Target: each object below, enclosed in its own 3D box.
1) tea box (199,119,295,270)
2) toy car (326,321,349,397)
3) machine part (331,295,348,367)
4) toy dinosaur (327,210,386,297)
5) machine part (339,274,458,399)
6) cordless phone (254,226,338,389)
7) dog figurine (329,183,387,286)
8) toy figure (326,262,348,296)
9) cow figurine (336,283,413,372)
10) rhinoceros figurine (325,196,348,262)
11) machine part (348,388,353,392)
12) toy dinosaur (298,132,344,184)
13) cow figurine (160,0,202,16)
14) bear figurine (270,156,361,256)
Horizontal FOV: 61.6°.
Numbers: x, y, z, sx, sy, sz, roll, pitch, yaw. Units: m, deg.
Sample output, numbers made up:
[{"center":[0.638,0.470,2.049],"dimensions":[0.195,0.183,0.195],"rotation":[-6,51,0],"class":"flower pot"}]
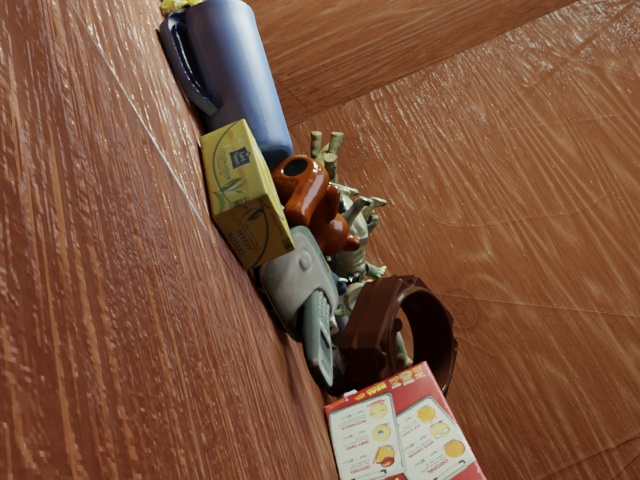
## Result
[{"center":[-0.092,-0.059,0.658],"dimensions":[0.170,0.068,0.098],"rotation":[-110,177,-48],"class":"tea box"},{"center":[-0.001,0.157,0.883],"dimensions":[0.089,0.053,0.202],"rotation":[56,11,-63],"class":"toy car"},{"center":[0.023,0.162,1.074],"dimensions":[0.079,0.079,0.243],"rotation":[61,6,-73],"class":"machine part"},{"center":[0.033,0.089,1.251],"dimensions":[0.192,0.131,0.404],"rotation":[29,-36,0],"class":"toy dinosaur"},{"center":[0.137,0.172,0.875],"dimensions":[0.200,0.087,0.201],"rotation":[47,53,-29],"class":"machine part"},{"center":[-0.026,0.082,0.656],"dimensions":[0.184,0.089,0.146],"rotation":[-101,168,-61],"class":"cordless phone"},{"center":[0.027,-0.010,1.064],"dimensions":[0.173,0.190,0.121],"rotation":[27,15,36],"class":"dog figurine"},{"center":[-0.021,0.047,0.910],"dimensions":[0.154,0.058,0.064],"rotation":[42,-4,-7],"class":"toy figure"},{"center":[0.100,0.167,1.002],"dimensions":[0.194,0.085,0.127],"rotation":[66,-20,-11],"class":"cow figurine"},{"center":[-0.002,-0.003,0.974],"dimensions":[0.112,0.073,0.190],"rotation":[-54,166,-50],"class":"rhinoceros figurine"},{"center":[0.062,0.266,1.239],"dimensions":[0.179,0.056,0.179],"rotation":[-24,92,-87],"class":"machine part"},{"center":[-0.003,-0.128,1.342],"dimensions":[0.471,0.105,0.198],"rotation":[-65,156,-50],"class":"toy dinosaur"},{"center":[-0.221,-0.371,0.901],"dimensions":[0.098,0.068,0.167],"rotation":[75,-5,-61],"class":"cow figurine"},{"center":[-0.022,-0.025,0.806],"dimensions":[0.132,0.120,0.195],"rotation":[-56,146,-32],"class":"bear figurine"}]
